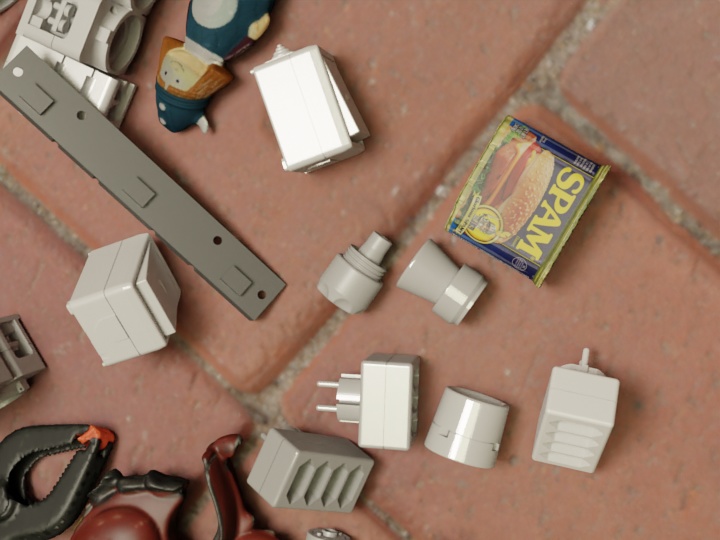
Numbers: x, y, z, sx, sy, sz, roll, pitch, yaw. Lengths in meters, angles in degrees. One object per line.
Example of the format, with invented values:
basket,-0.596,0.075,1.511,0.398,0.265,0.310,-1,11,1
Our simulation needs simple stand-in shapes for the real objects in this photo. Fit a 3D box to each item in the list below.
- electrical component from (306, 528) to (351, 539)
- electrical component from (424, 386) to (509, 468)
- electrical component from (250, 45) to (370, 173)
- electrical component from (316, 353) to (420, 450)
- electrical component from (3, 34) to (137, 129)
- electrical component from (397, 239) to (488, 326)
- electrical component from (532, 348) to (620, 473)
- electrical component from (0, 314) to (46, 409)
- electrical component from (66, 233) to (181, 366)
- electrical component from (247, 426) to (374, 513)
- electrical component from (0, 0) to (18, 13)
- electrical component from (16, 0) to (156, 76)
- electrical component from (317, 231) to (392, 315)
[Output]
electrical component,-0.029,0.235,0.840,0.044,0.044,0.065,11,91,9
electrical component,0.081,0.117,0.807,0.055,0.055,0.047,17,93,8
electrical component,-0.036,-0.127,0.807,0.061,0.062,0.096,-19,90,11
electrical component,0.004,0.098,0.822,0.077,0.047,0.065,3,94,10
electrical component,-0.232,-0.139,0.846,0.089,0.050,0.055,26,98,6
electrical component,0.062,0.010,0.807,0.055,0.045,0.045,36,99,6
electrical component,0.159,0.094,0.786,0.047,0.083,0.075,12,57,8
electrical component,-0.356,0.112,0.856,0.186,0.105,0.060,-31,88,10
electrical component,-0.175,0.017,0.828,0.061,0.096,0.061,-18,120,10
electrical component,-0.048,0.145,0.826,0.076,0.083,0.047,32,101,45
electrical component,-0.273,-0.271,0.843,0.138,0.052,0.073,-39,87,10
electrical component,-0.186,-0.230,0.812,0.062,0.089,0.150,25,97,7
electrical component,0.000,0.000,0.818,0.043,0.043,0.062,36,98,6
